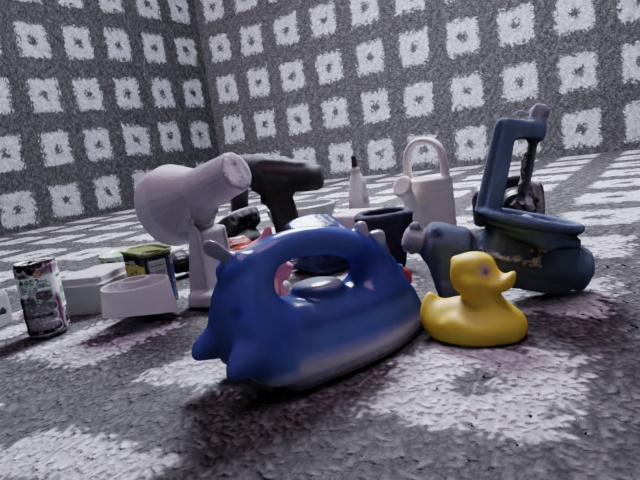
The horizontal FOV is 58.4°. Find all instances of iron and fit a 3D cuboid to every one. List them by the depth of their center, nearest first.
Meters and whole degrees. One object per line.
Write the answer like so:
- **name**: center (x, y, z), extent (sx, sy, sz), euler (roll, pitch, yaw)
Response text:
- **iron**: center (0.004, 0.046, 0.561), extent (0.259, 0.141, 0.118), euler (-14, 12, -33)

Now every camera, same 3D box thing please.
- **camera**: center (0.373, -0.081, 1.138), extent (0.143, 0.101, 0.137), euler (-5, 10, 17)

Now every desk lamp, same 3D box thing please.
- **desk lamp**: center (-0.159, -0.015, 0.835), extent (0.202, 0.213, 0.118), euler (-1, 12, 34)

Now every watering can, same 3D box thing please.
- **watering can**: center (0.205, -0.100, 1.104), extent (0.100, 0.194, 0.173), euler (-4, 10, 20)

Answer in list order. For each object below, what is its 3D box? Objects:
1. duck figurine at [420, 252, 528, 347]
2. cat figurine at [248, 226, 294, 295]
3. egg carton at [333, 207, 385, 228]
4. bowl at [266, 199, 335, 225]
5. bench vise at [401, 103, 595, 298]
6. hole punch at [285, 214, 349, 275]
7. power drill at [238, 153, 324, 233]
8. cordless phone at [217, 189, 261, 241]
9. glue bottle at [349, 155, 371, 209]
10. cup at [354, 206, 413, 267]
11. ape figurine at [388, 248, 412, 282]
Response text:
- **duck figurine**: center (0.149, 0.054, 0.567), extent (0.104, 0.086, 0.078), euler (-2, 11, 33)
- **cat figurine**: center (-0.069, 0.043, 0.710), extent (0.067, 0.118, 0.128), euler (-7, 10, 7)
- **egg carton**: center (0.088, -0.023, 1.121), extent (0.149, 0.069, 0.107), euler (-2, 11, 33)
- **bowl**: center (-0.041, -0.049, 1.364), extent (0.167, 0.075, 0.167), euler (-8, 10, 2)
- **bench vise**: center (0.200, -0.034, 0.641), extent (0.208, 0.220, 0.121), euler (-10, 10, -15)
- **hole punch**: center (0.009, 0.003, 0.962), extent (0.109, 0.091, 0.100), euler (-15, 12, -36)
- **power drill**: center (-0.100, -0.074, 1.153), extent (0.229, 0.208, 0.076), euler (-6, 10, 12)
- **cordless phone**: center (-0.205, -0.079, 1.336), extent (0.094, 0.185, 0.148), euler (-4, 10, 21)
- **glue bottle**: center (0.088, -0.110, 1.319), extent (0.037, 0.173, 0.078), euler (-4, 10, 21)
- **cup**: center (0.096, 0.000, 0.903), extent (0.092, 0.095, 0.117), euler (-14, 11, -32)
- **ape figurine**: center (0.071, 0.036, 0.718), extent (0.076, 0.092, 0.077), euler (-14, 11, -32)
